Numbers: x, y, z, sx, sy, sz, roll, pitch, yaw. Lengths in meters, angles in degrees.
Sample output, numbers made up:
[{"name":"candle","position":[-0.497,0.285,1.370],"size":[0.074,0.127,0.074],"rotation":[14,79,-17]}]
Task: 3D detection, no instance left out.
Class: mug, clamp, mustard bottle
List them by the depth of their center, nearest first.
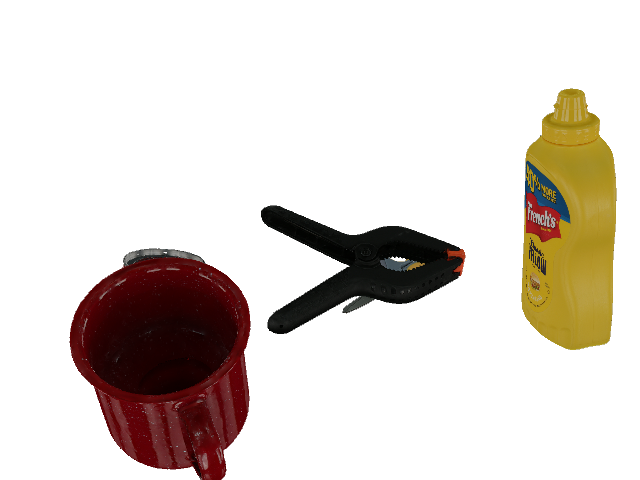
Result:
[{"name":"mug","position":[-0.076,0.078,0.569],"size":[0.093,0.117,0.081],"rotation":[-22,-38,-16]},{"name":"mustard bottle","position":[0.186,-0.020,0.803],"size":[0.058,0.192,0.096],"rotation":[-9,27,-9]},{"name":"clamp","position":[0.039,0.032,1.062],"size":[0.210,0.164,0.036],"rotation":[4,-44,0]}]

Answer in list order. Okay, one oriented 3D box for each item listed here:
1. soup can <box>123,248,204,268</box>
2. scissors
[{"name":"soup can","position":[-0.135,0.065,0.902],"size":[0.068,0.102,0.068],"rotation":[5,16,-2]},{"name":"scissors","position":[0.072,0.041,1.283],"size":[0.201,0.016,0.096],"rotation":[-10,41,-42]}]
